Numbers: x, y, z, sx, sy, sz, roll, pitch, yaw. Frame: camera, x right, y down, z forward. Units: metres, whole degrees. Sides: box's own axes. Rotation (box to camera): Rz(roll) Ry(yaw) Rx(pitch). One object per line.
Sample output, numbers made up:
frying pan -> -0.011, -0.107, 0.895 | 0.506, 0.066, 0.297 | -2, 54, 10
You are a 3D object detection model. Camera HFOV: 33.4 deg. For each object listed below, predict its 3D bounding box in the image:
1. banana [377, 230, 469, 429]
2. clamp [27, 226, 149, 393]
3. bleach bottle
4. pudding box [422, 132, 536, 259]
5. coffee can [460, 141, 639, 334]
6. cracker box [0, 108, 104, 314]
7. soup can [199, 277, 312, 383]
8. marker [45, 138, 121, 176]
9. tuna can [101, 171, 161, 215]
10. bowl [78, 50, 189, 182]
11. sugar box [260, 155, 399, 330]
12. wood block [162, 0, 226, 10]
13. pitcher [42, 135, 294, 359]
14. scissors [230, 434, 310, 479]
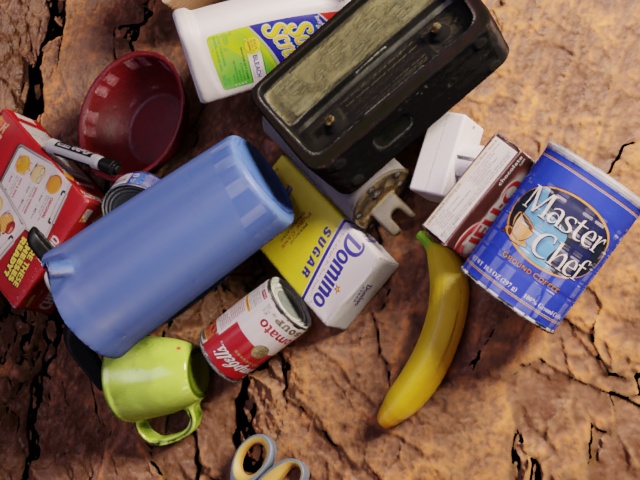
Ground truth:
banana -> 0.106, 0.090, 1.031 | 0.070, 0.037, 0.198 | 5, 78, 51
clamp -> -0.230, 0.074, 1.197 | 0.036, 0.164, 0.210 | -116, 20, -66
bleach bottle -> -0.020, -0.226, 1.117 | 0.250, 0.102, 0.068 | -18, 37, -3
pudding box -> 0.158, -0.035, 0.996 | 0.039, 0.089, 0.113 | 41, 100, 33
coffee can -> 0.206, -0.002, 0.950 | 0.103, 0.102, 0.140 | 40, 100, 33
cracker box -> -0.364, -0.037, 1.333 | 0.214, 0.072, 0.164 | 43, 103, 31
soup can -> -0.067, 0.094, 1.116 | 0.102, 0.068, 0.068 | -38, 61, 18
marker -> -0.278, -0.097, 1.258 | 0.121, 0.020, 0.020 | 20, 88, 34
tuna can -> -0.205, -0.036, 1.225 | 0.086, 0.086, 0.033 | -18, 27, 27
bowl -> -0.211, -0.141, 1.273 | 0.162, 0.055, 0.162 | -9, 73, 30
sugar box -> -0.007, 0.001, 1.115 | 0.093, 0.048, 0.176 | -52, 56, 13
wood block -> -0.088, -0.346, 1.231 | 0.206, 0.090, 0.090 | -30, 64, 22
pitcher -> -0.146, 0.006, 1.087 | 0.243, 0.149, 0.145 | -34, 102, 11
scissors -> -0.101, 0.278, 1.101 | 0.202, 0.016, 0.096 | -36, 54, 8
